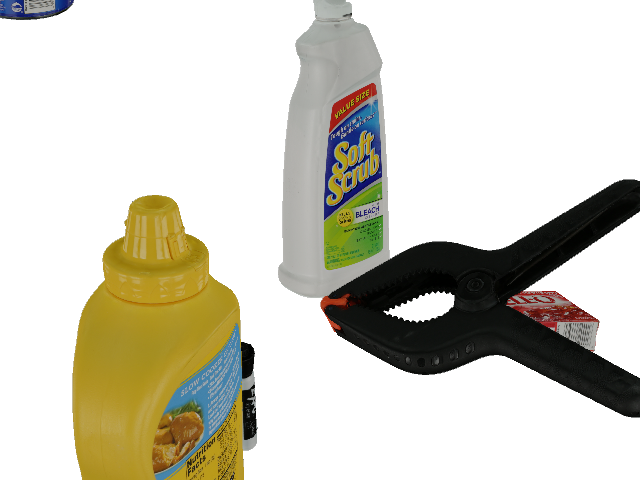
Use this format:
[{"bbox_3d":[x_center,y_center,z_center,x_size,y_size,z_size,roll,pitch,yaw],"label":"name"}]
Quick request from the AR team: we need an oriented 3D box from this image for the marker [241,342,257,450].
[{"bbox_3d":[-0.059,0.121,0.827,0.020,0.121,0.020,1,45,-1],"label":"marker"}]

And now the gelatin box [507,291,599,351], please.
[{"bbox_3d":[0.167,0.064,0.862,0.089,0.030,0.073,1,16,-17],"label":"gelatin box"}]

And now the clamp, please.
[{"bbox_3d":[0.105,0.030,0.652,0.210,0.164,0.036,-1,-41,25],"label":"clamp"}]

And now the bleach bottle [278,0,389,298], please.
[{"bbox_3d":[0.008,-0.083,0.916,0.102,0.251,0.068,-17,25,-31],"label":"bleach bottle"}]

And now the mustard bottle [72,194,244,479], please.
[{"bbox_3d":[-0.065,0.072,0.445,0.058,0.192,0.096,12,28,19],"label":"mustard bottle"}]

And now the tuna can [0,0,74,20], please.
[{"bbox_3d":[-0.239,-0.208,0.852,0.086,0.034,0.086,5,35,-4],"label":"tuna can"}]
